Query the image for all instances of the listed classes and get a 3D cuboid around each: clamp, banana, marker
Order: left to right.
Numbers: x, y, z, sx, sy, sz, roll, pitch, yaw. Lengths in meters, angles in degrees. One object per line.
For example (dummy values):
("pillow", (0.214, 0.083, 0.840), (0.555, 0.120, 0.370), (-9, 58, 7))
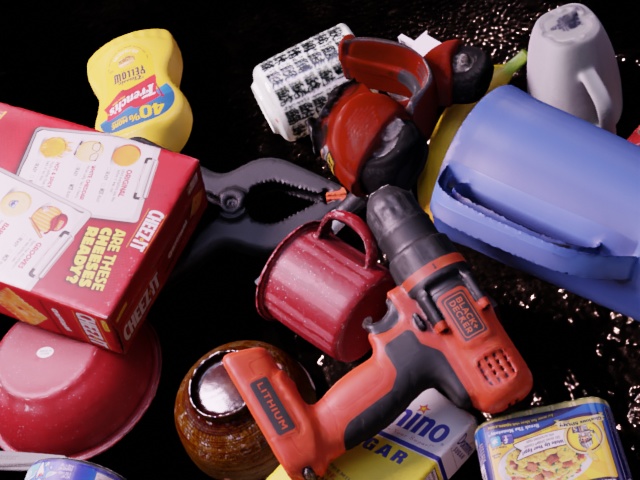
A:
("clamp", (-0.082, -0.034, 0.947), (0.210, 0.036, 0.164), (-12, 69, 1))
("marker", (-0.006, 0.001, 0.912), (0.121, 0.020, 0.020), (-43, 52, -2))
("banana", (0.121, -0.088, 0.928), (0.037, 0.070, 0.197), (34, 64, -11))

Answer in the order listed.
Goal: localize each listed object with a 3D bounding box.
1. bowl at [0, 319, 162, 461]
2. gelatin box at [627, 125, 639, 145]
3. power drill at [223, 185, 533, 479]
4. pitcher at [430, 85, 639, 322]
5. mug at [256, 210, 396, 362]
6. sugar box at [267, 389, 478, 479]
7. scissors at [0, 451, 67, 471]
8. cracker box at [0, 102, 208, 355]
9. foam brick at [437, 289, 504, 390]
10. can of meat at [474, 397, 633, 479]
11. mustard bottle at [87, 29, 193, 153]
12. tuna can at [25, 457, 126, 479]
("bowl", (-0.217, 0.105, 0.892), (0.162, 0.055, 0.162), (-9, 52, 12))
("gelatin box", (0.292, -0.072, 0.877), (0.073, 0.030, 0.089), (33, 69, 35))
("power drill", (0.030, 0.070, 0.754), (0.187, 0.057, 0.184), (-30, 69, -5))
("pitcher", (0.209, -0.011, 0.792), (0.243, 0.145, 0.149), (28, 74, 30))
("mug", (0.013, 0.033, 0.839), (0.082, 0.117, 0.093), (32, 28, 29))
("sugar box", (0.025, 0.174, 0.766), (0.093, 0.048, 0.176), (32, 69, 34))
("scissors", (-0.275, 0.163, 0.867), (0.202, 0.016, 0.096), (-17, 42, 21))
("cracker box", (-0.224, -0.015, 0.892), (0.214, 0.072, 0.164), (17, 60, 15))
("foam brick", (0.095, 0.069, 0.819), (0.078, 0.051, 0.053), (-36, 51, -11))
("can of meat", (0.160, 0.161, 0.725), (0.102, 0.057, 0.084), (-13, 49, 7))
("mustard bottle", (-0.175, -0.124, 1.053), (0.096, 0.058, 0.191), (-19, 51, 4))
("tuna can", (-0.180, 0.195, 0.791), (0.086, 0.086, 0.033), (0, 52, 18))
